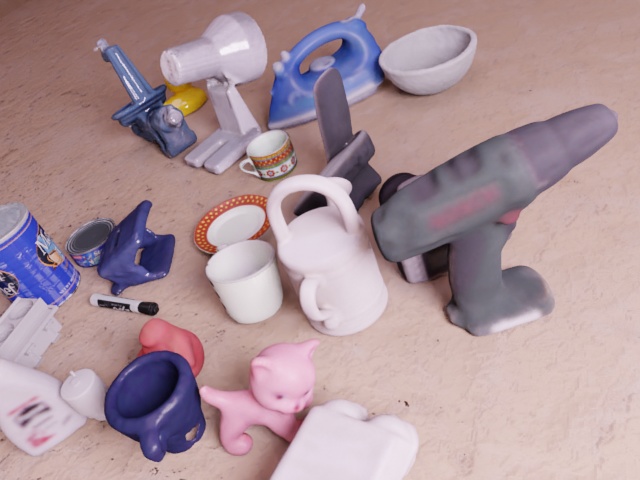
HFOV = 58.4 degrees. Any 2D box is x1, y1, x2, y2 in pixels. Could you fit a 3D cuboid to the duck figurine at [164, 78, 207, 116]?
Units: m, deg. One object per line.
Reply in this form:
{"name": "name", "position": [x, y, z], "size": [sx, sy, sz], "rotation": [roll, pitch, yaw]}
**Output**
{"name": "duck figurine", "position": [-0.301, -0.317, 1.220], "size": [0.105, 0.086, 0.077], "rotation": [-40, 42, -21]}

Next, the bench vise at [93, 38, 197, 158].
{"name": "bench vise", "position": [-0.323, -0.274, 1.075], "size": [0.206, 0.220, 0.122], "rotation": [8, 48, 32]}

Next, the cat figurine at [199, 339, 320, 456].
{"name": "cat figurine", "position": [-0.053, 0.144, 0.555], "size": [0.127, 0.118, 0.067], "rotation": [-15, 40, 8]}

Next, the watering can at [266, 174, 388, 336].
{"name": "watering can", "position": [0.004, 0.002, 0.630], "size": [0.101, 0.194, 0.172], "rotation": [-19, 39, 4]}

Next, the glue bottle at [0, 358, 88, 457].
{"name": "glue bottle", "position": [-0.328, 0.162, 0.615], "size": [0.078, 0.173, 0.037], "rotation": [-37, 41, -17]}

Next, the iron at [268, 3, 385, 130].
{"name": "iron", "position": [-0.001, -0.312, 1.033], "size": [0.258, 0.142, 0.118], "rotation": [-30, 40, -9]}

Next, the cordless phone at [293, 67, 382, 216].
{"name": "cordless phone", "position": [0.006, -0.126, 0.783], "size": [0.093, 0.185, 0.148], "rotation": [9, 48, 32]}

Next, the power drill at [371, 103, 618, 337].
{"name": "power drill", "position": [0.171, -0.008, 0.554], "size": [0.229, 0.209, 0.075], "rotation": [-19, 39, 3]}

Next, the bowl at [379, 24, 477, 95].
{"name": "bowl", "position": [0.189, -0.299, 0.985], "size": [0.167, 0.075, 0.167], "rotation": [-13, 40, 11]}

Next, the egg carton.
{"name": "egg carton", "position": [0.015, 0.210, 0.487], "size": [0.107, 0.070, 0.150], "rotation": [9, 48, 32]}

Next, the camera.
{"name": "camera", "position": [0.136, -0.041, 0.694], "size": [0.143, 0.101, 0.136], "rotation": [-25, 39, -4]}

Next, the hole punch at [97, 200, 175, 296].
{"name": "hole punch", "position": [-0.276, 0.009, 0.832], "size": [0.101, 0.091, 0.108], "rotation": [-16, 39, 7]}

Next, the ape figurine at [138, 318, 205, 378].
{"name": "ape figurine", "position": [-0.175, 0.125, 0.653], "size": [0.077, 0.092, 0.076], "rotation": [16, 52, 37]}

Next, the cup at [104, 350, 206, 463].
{"name": "cup", "position": [-0.153, 0.183, 0.575], "size": [0.091, 0.095, 0.117], "rotation": [-23, 39, -2]}

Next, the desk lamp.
{"name": "desk lamp", "position": [-0.174, -0.261, 0.997], "size": [0.117, 0.214, 0.203], "rotation": [17, 53, 38]}
